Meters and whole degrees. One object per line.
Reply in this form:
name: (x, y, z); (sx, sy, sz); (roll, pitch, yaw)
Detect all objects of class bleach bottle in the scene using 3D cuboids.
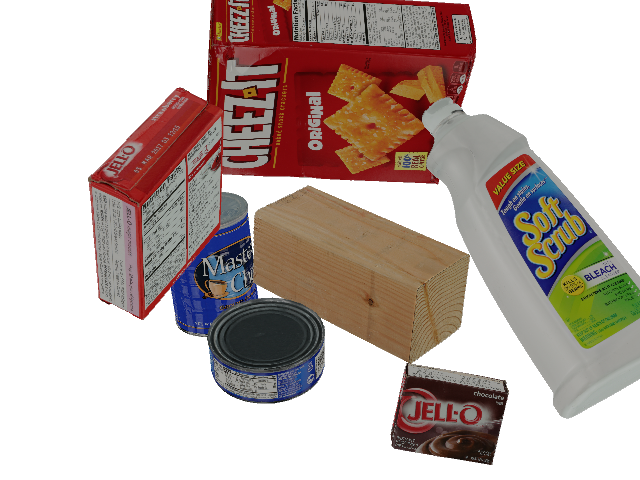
bleach bottle: (0.147, -0.002, 0.779); (0.102, 0.251, 0.068); (-24, -25, -21)

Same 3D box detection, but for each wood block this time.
wood block: (0.036, 0.030, 1.080); (0.206, 0.091, 0.090); (25, 37, 33)

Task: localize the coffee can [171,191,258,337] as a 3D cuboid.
coffee can: (-0.128, 0.027, 1.245); (0.103, 0.140, 0.103); (-4, 25, 2)

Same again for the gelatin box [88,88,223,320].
gelatin box: (-0.078, -0.017, 0.512); (0.030, 0.089, 0.073); (24, 51, 14)

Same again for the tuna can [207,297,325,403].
tuna can: (-0.039, 0.080, 0.783); (0.086, 0.034, 0.086); (-1, 33, 1)

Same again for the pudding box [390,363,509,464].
pudding box: (0.139, 0.187, 1.153); (0.113, 0.090, 0.039); (9, 21, 0)

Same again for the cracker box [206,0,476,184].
cracker box: (0.011, -0.124, 0.908); (0.213, 0.072, 0.164); (2, -36, -7)
